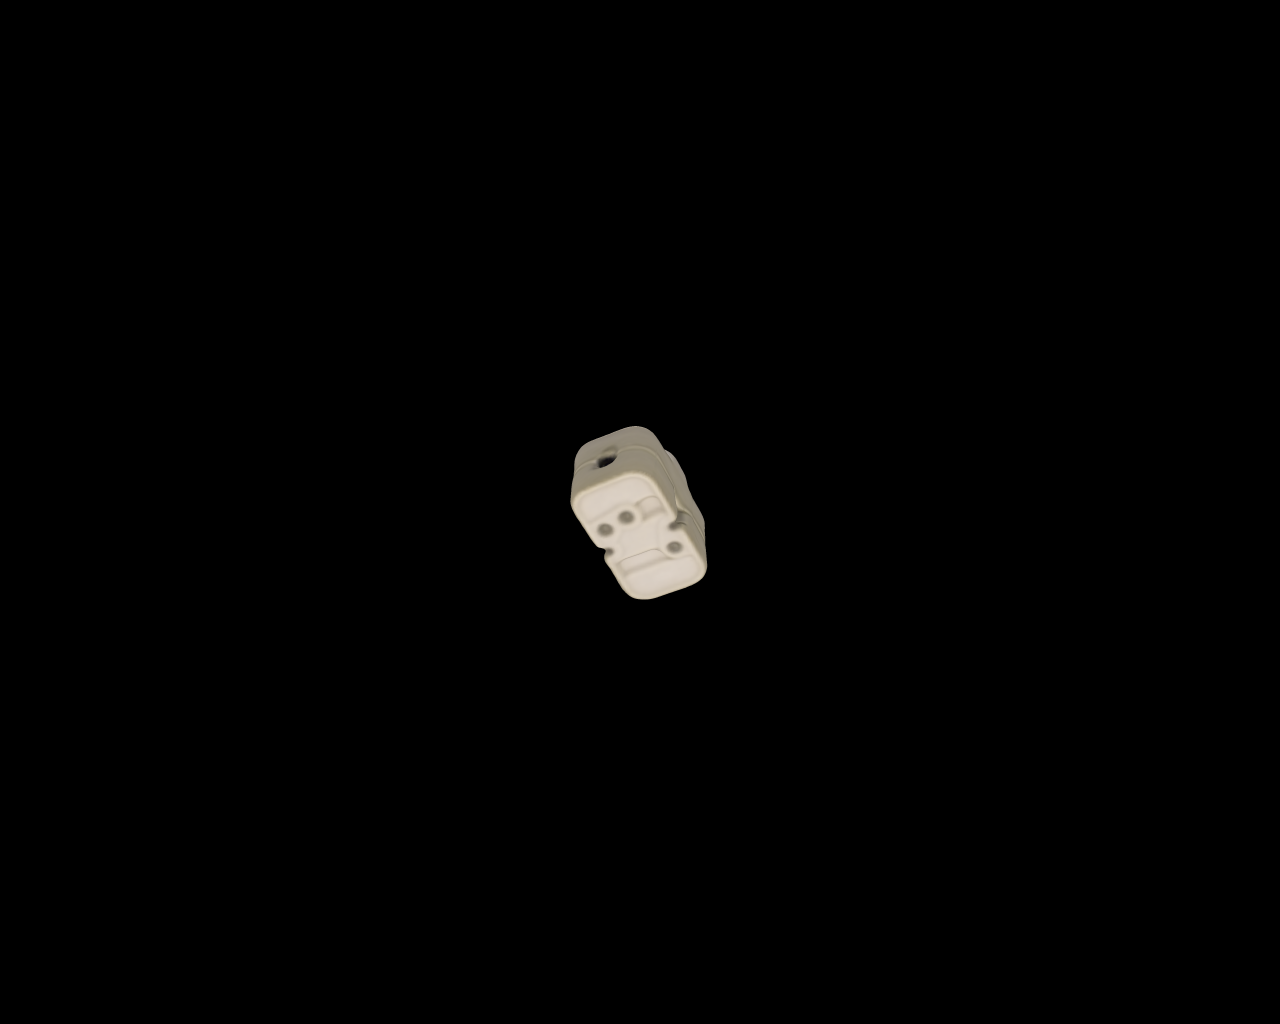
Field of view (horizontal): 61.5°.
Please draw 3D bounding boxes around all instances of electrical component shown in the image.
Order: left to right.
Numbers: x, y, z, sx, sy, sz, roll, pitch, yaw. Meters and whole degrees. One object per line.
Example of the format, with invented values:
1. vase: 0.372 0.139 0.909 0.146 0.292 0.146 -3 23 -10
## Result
1. electrical component: 0.001 -0.003 0.650 0.053 0.095 0.059 -21 36 16
